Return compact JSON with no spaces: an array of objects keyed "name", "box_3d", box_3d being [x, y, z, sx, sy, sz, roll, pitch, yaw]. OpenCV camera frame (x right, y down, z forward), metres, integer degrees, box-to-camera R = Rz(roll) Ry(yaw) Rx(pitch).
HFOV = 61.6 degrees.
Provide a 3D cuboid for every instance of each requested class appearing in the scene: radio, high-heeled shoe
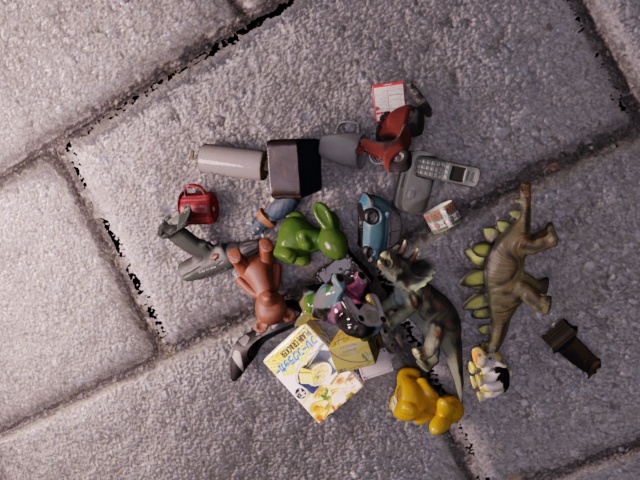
[{"name":"radio","box_3d":[-0.053,-0.168,1.241,0.073,0.229,0.131,0,101,14]},{"name":"high-heeled shoe","box_3d":[-0.129,0.262,1.368,0.145,0.086,0.248,19,85,24]}]

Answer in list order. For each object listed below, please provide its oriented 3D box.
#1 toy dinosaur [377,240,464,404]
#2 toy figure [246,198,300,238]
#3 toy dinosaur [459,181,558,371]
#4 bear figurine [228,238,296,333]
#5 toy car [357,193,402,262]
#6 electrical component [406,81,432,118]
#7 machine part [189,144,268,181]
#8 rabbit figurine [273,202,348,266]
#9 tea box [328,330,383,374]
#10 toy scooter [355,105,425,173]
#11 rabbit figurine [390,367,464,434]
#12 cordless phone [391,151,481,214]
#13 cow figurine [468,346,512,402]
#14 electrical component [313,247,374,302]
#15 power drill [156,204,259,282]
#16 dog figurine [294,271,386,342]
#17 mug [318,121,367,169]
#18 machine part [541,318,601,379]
[{"name":"toy dinosaur","box_3d":[0.256,0.178,1.268,0.192,0.131,0.404,-43,98,-4]},{"name":"toy figure","box_3d":[-0.119,-0.065,1.354,0.154,0.058,0.064,-38,83,18]},{"name":"toy dinosaur","box_3d":[0.424,0.099,1.230,0.199,0.105,0.470,6,103,18]},{"name":"bear figurine","box_3d":[-0.140,0.115,1.313,0.120,0.131,0.196,-18,56,-7]},{"name":"toy car","box_3d":[0.144,-0.032,1.277,0.103,0.109,0.161,-3,105,-4]},{"name":"electrical component","box_3d":[0.231,-0.323,1.241,0.021,0.094,0.063,-35,51,15]},{"name":"machine part","box_3d":[-0.217,-0.195,1.351,0.243,0.079,0.079,8,98,11]},{"name":"rabbit figurine","box_3d":[-0.003,-0.004,1.307,0.170,0.121,0.159,9,77,26]},{"name":"tea box","box_3d":[0.089,0.249,1.284,0.098,0.169,0.068,-19,92,13]},{"name":"toy scooter","box_3d":[0.154,-0.230,1.213,0.135,0.075,0.184,7,61,27]},{"name":"rabbit figurine","box_3d":[0.269,0.389,1.283,0.173,0.162,0.121,18,88,-7]},{"name":"cordless phone","box_3d":[0.269,-0.124,1.248,0.184,0.089,0.146,13,99,7]},{"name":"cow figurine","box_3d":[0.397,0.301,1.237,0.098,0.068,0.167,-15,133,2]},{"name":"electrical component","box_3d":[0.066,0.101,1.331,0.115,0.058,0.134,-41,86,16]},{"name":"power drill","box_3d":[-0.289,0.004,1.353,0.232,0.086,0.207,-27,134,16]},{"name":"dog figurine","box_3d":[0.033,0.170,1.249,0.219,0.108,0.191,-44,65,44]},{"name":"mug","box_3d":[0.053,-0.230,1.285,0.107,0.081,0.109,8,104,21]},{"name":"machine part","box_3d":[0.588,0.251,1.239,0.084,0.039,0.139,-44,84,9]}]
